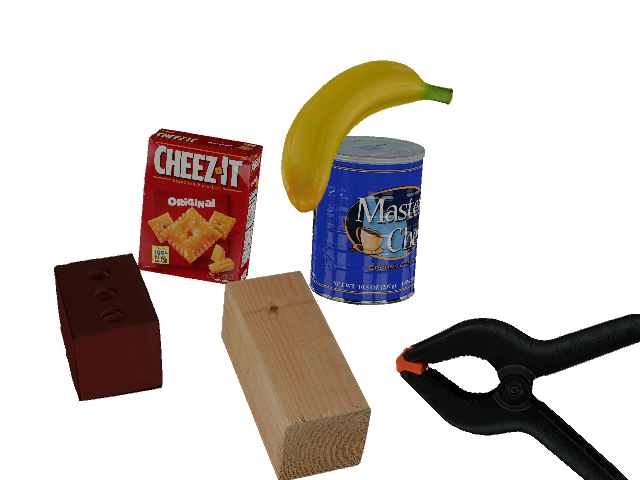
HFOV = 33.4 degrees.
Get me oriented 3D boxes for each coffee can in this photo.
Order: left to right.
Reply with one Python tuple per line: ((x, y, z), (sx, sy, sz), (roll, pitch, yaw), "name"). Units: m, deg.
((0.043, -0.021, 1.013), (0.103, 0.140, 0.103), (2, 16, -1), "coffee can")

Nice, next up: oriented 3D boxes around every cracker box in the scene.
((-0.184, -0.048, 1.621), (0.164, 0.214, 0.072), (10, 19, 6), "cracker box")

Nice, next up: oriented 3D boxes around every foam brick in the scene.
((-0.133, 0.053, 0.665), (0.053, 0.051, 0.078), (-9, 35, -19), "foam brick")

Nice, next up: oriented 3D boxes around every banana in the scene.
((0.021, -0.086, 0.762), (0.070, 0.037, 0.197), (27, 45, 24), "banana")

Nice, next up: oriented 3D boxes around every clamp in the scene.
((0.136, 0.106, 0.713), (0.172, 0.120, 0.039), (1, -1, 18), "clamp")

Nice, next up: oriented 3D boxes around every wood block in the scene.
((-0.030, 0.136, 1.113), (0.090, 0.090, 0.206), (-9, 42, -19), "wood block")
